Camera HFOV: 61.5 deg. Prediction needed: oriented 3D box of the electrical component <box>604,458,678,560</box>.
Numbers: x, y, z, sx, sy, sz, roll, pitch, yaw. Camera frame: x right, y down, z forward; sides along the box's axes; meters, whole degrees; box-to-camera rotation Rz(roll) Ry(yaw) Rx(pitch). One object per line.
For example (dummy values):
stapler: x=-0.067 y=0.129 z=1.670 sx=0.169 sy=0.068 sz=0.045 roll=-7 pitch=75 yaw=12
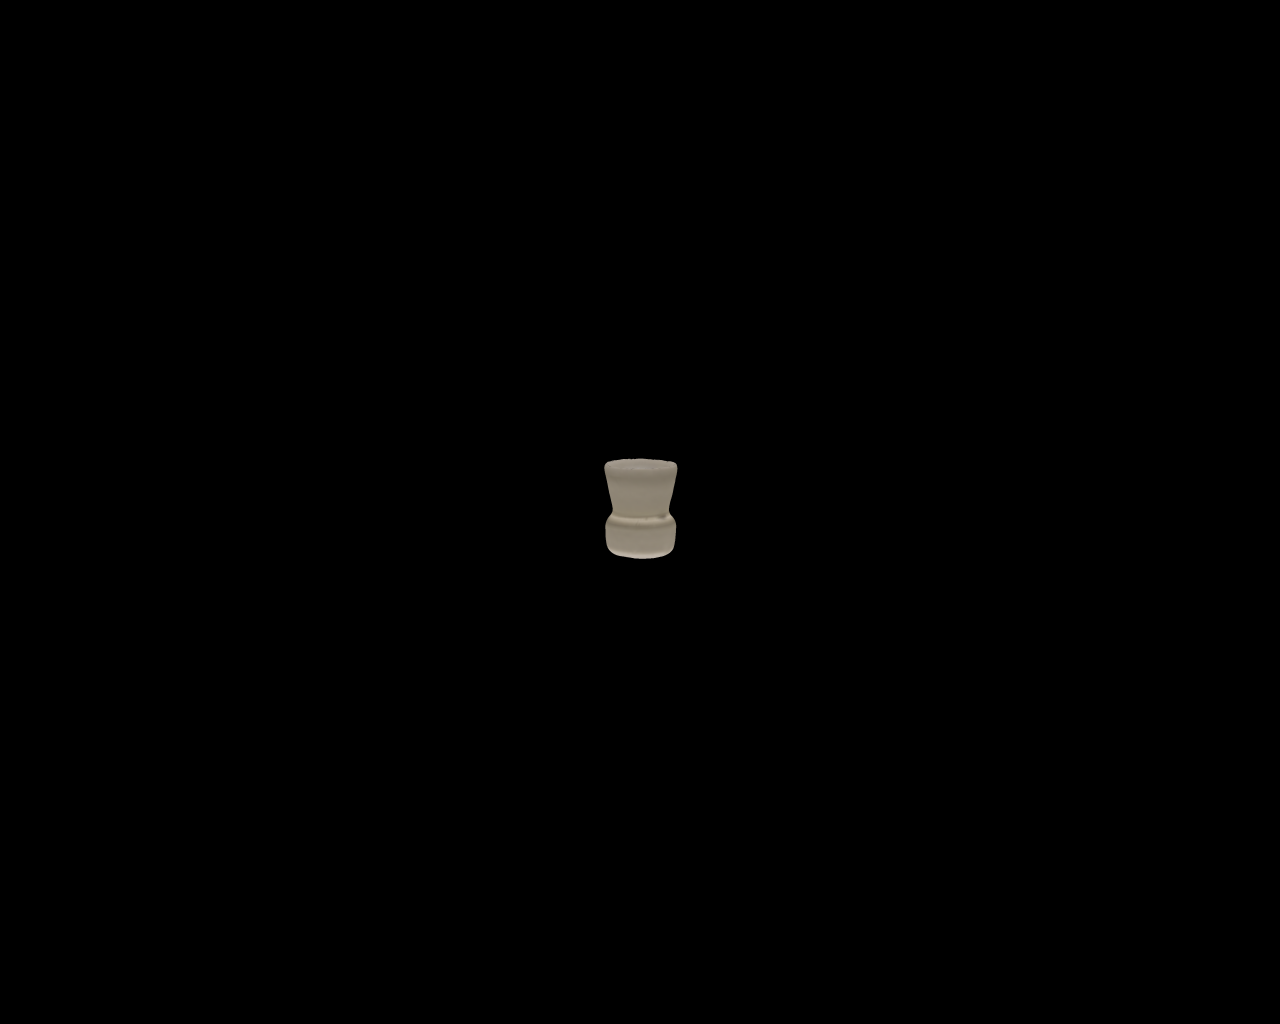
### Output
electrical component: x=0.001 y=-0.003 z=0.650 sx=0.045 sy=0.055 sz=0.045 roll=0 pitch=11 yaw=0
